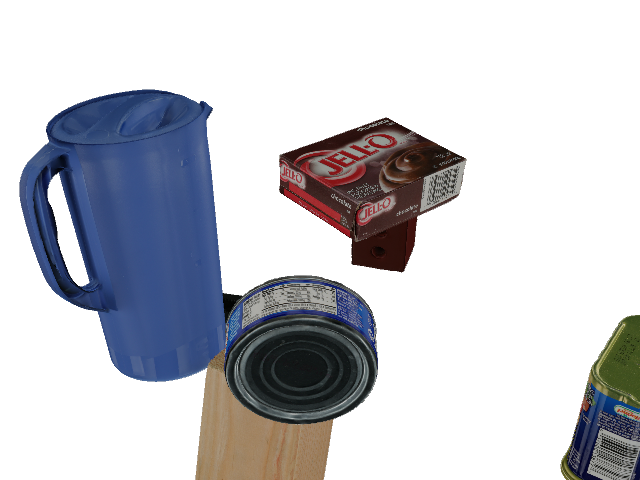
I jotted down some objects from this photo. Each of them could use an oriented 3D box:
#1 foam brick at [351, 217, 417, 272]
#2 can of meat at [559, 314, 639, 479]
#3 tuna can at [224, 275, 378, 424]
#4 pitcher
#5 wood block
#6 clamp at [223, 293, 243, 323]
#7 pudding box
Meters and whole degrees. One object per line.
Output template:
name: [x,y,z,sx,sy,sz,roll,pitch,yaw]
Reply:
foam brick: [0.061,-0.019,1.002,0.053,0.078,0.051,9,31,14]
can of meat: [0.204,0.108,0.702,0.057,0.084,0.101,21,35,23]
tuna can: [-0.011,0.062,0.590,0.086,0.086,0.033,0,39,-2]
pitcher: [-0.158,0.002,0.928,0.149,0.243,0.145,-5,26,2]
wood block: [-0.050,0.191,0.916,0.090,0.206,0.090,15,23,17]
clamp: [-0.068,0.103,1.212,0.210,0.036,0.164,16,22,30]
pudding box: [0.038,-0.049,0.803,0.113,0.039,0.090,-21,40,-35]
